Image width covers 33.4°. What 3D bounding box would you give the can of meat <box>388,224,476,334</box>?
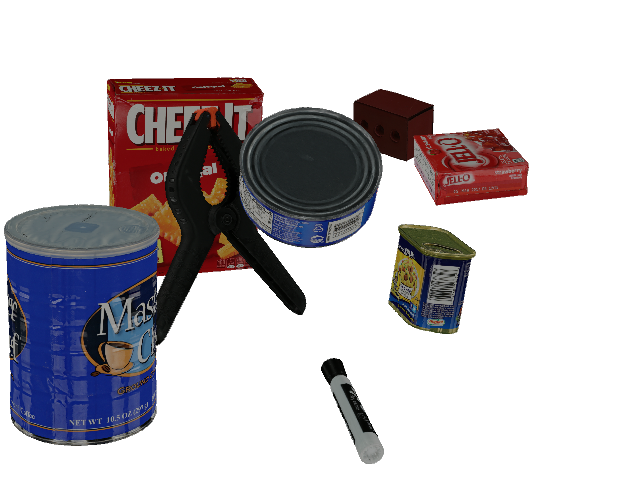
[{"bbox_3d":[0.109,0.038,1.071,0.057,0.084,0.102,4,15,-16],"label":"can of meat"}]

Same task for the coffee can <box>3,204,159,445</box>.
[{"bbox_3d":[-0.164,0.056,0.740,0.103,0.140,0.103,3,18,-1],"label":"coffee can"}]

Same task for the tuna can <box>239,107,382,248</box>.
[{"bbox_3d":[-0.007,-0.038,0.648,0.086,0.086,0.034,0,-35,-6],"label":"tuna can"}]

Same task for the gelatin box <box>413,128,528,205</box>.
[{"bbox_3d":[0.118,-0.061,0.849,0.073,0.030,0.089,-6,25,-4],"label":"gelatin box"}]

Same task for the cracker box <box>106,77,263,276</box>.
[{"bbox_3d":[-0.151,-0.068,1.186,0.164,0.214,0.072,-3,24,-17],"label":"cracker box"}]

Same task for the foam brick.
[{"bbox_3d":[0.081,-0.130,1.190,0.078,0.053,0.051,22,37,35],"label":"foam brick"}]

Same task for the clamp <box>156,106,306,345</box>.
[{"bbox_3d":[-0.084,-0.015,0.971,0.164,0.210,0.036,-1,1,-35],"label":"clamp"}]

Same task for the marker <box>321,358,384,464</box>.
[{"bbox_3d":[0.023,0.130,0.836,0.020,0.020,0.121,0,27,-16],"label":"marker"}]
